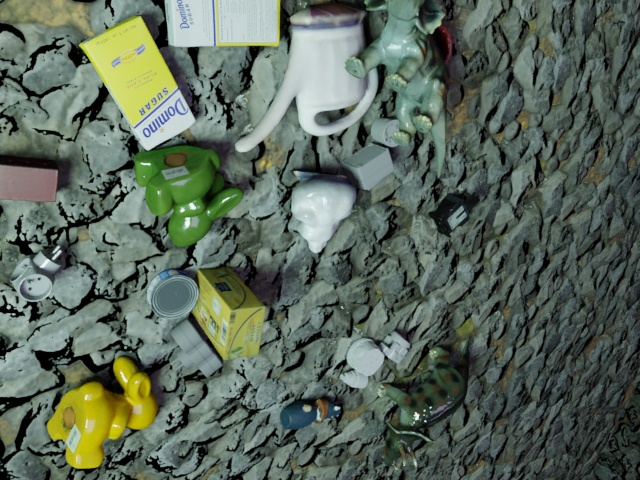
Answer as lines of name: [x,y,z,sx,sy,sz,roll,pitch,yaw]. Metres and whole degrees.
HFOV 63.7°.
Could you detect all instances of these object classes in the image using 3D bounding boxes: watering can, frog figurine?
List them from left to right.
watering can: [-0.010,-0.280,0.875,0.352,0.105,0.220,-28,125,-40]
frog figurine: [0.003,-0.050,0.989,0.138,0.123,0.158,-5,101,-52]
